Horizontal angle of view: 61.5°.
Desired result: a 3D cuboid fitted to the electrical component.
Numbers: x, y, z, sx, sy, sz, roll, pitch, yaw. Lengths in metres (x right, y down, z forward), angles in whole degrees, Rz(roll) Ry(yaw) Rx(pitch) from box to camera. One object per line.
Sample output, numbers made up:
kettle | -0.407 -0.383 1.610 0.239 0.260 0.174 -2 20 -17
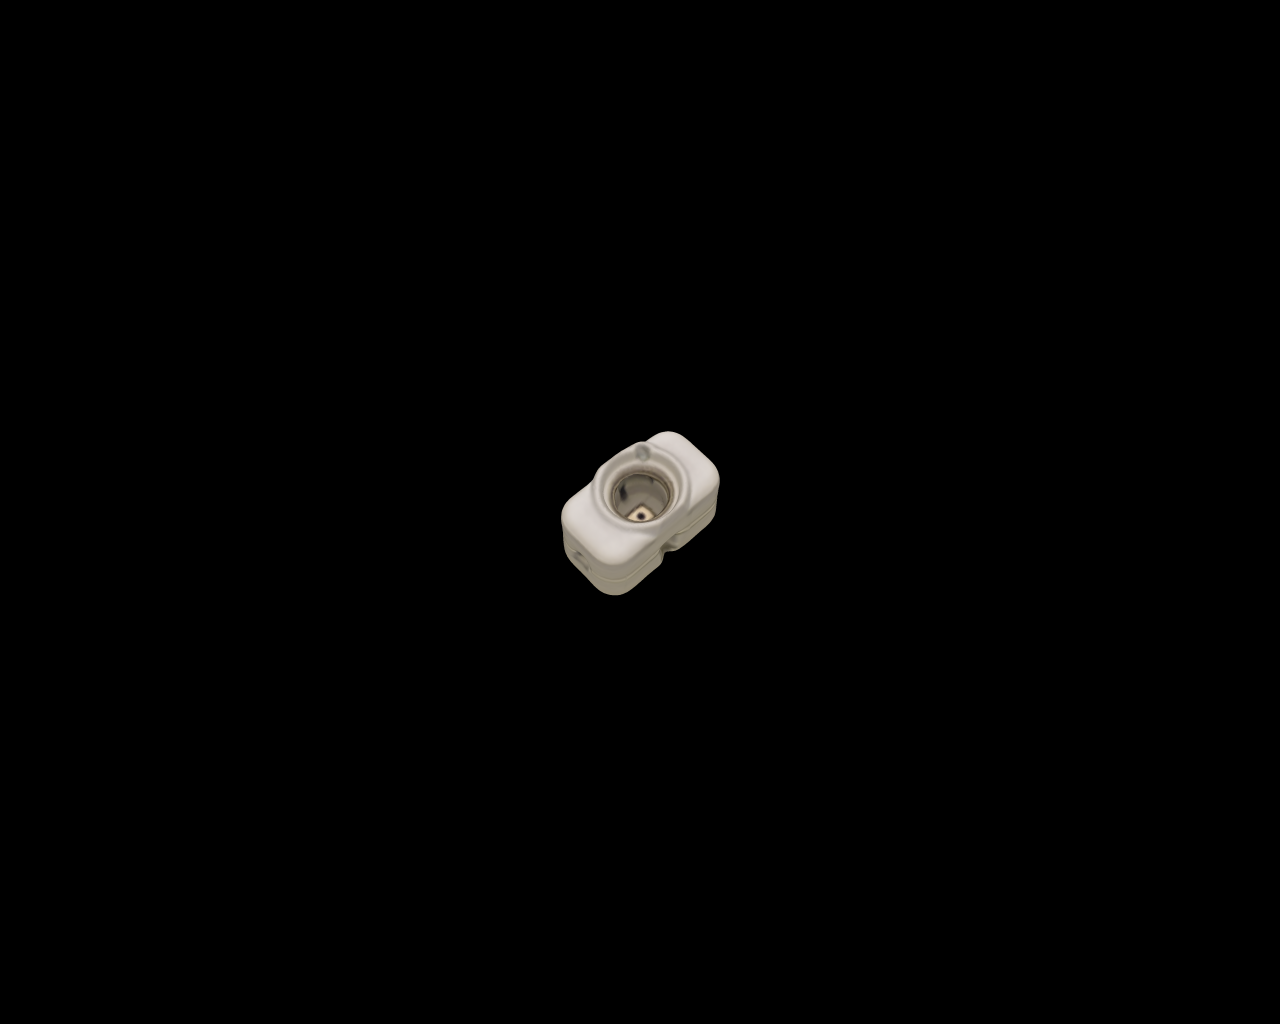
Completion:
electrical component | 0.001 -0.003 0.650 0.095 0.054 0.059 -38 -21 -18
